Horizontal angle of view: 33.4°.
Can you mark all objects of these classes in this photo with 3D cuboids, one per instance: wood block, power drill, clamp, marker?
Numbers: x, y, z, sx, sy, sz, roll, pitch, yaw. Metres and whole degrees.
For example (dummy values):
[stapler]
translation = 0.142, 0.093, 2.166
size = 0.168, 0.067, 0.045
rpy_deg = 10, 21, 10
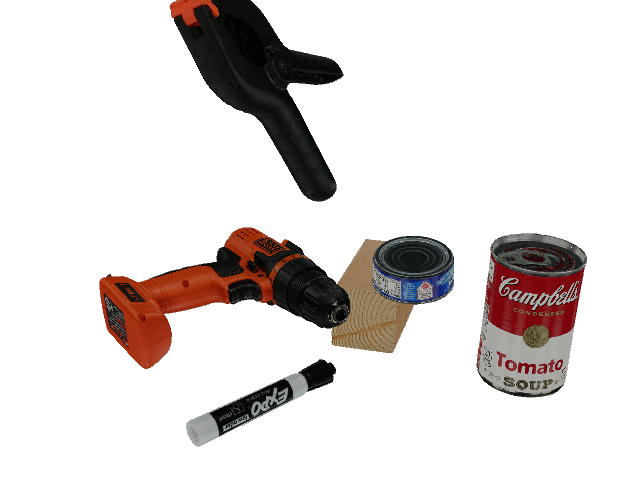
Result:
[wood block]
translation = 0.085, 0.076, 1.551
size = 0.091, 0.090, 0.206
rpy_deg = 6, 21, 13
[power drill]
translation = -0.088, 0.053, 0.952
size = 0.187, 0.057, 0.185
rpy_deg = -16, 25, -28
[clamp]
translation = -0.036, -0.102, 0.723
size = 0.039, 0.120, 0.171
rpy_deg = -24, -32, 30
[marker]
translation = -0.039, 0.113, 0.756
size = 0.120, 0.020, 0.020
rpy_deg = -22, 11, -31

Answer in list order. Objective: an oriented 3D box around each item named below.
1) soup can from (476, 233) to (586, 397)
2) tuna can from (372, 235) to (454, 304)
[soup can]
translation = 0.152, 0.054, 0.780
size = 0.068, 0.102, 0.068
rpy_deg = 3, 24, -1
[tuna can]
translation = 0.097, 0.030, 1.118
size = 0.086, 0.034, 0.086
rpy_deg = -2, 31, 1
